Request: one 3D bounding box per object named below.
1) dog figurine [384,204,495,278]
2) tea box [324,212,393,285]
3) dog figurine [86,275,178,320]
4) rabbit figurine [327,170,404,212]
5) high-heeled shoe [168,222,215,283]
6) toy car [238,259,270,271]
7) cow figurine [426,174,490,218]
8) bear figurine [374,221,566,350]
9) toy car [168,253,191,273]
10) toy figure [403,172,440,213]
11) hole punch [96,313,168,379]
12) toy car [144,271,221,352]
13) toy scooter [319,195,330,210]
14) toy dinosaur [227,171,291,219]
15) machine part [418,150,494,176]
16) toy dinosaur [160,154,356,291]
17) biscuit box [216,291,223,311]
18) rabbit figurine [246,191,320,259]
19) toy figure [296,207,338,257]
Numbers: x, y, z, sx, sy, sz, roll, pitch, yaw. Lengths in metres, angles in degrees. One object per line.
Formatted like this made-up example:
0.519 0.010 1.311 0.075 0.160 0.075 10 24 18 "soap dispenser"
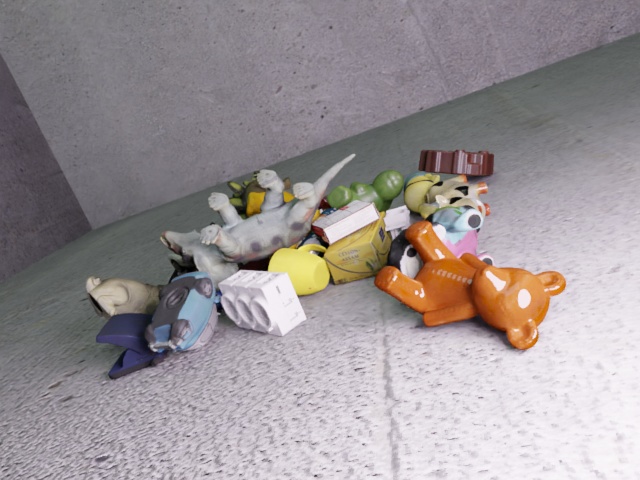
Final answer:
0.182 0.003 0.868 0.192 0.108 0.219 -24 11 1 "dog figurine"
0.079 0.012 1.033 0.098 0.068 0.170 -16 17 19 "tea box"
-0.373 0.110 1.140 0.121 0.172 0.190 12 43 46 "dog figurine"
0.125 -0.093 1.244 0.170 0.121 0.159 -33 -9 13 "rabbit figurine"
-0.278 0.068 1.387 0.248 0.145 0.086 -56 14 -11 "high-heeled shoe"
-0.108 0.048 1.193 0.089 0.053 0.202 11 32 36 "toy car"
0.257 -0.067 1.033 0.127 0.085 0.195 -16 18 -1 "cow figurine"
0.182 0.055 0.661 0.120 0.132 0.196 -54 21 -15 "bear figurine"
-0.281 0.034 1.229 0.073 0.056 0.202 -36 18 -35 "toy car"
0.227 -0.107 1.212 0.089 0.082 0.180 -21 18 6 "toy figure"
-0.340 0.183 0.997 0.116 0.092 0.142 -18 12 1 "hole punch"
-0.232 0.139 0.955 0.109 0.102 0.162 -15 42 26 "toy car"
0.031 -0.074 1.384 0.184 0.075 0.135 -17 17 2 "toy scooter"
-0.155 -0.059 1.391 0.199 0.105 0.472 0 36 -15 "toy dinosaur"
0.323 -0.185 1.272 0.179 0.056 0.179 3 10 -1 "machine part"
-0.105 -0.024 1.036 0.405 0.192 0.131 -19 57 -4 "toy dinosaur"
-0.241 0.100 1.178 0.059 0.062 0.203 -25 15 -7 "biscuit box"
-0.077 -0.017 1.168 0.162 0.121 0.173 -2 41 -10 "rabbit figurine"
-0.001 -0.002 1.102 0.154 0.064 0.058 -62 19 -12 "toy figure"
